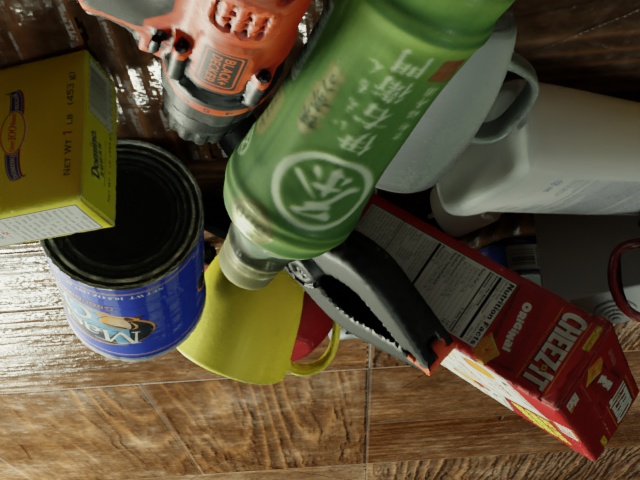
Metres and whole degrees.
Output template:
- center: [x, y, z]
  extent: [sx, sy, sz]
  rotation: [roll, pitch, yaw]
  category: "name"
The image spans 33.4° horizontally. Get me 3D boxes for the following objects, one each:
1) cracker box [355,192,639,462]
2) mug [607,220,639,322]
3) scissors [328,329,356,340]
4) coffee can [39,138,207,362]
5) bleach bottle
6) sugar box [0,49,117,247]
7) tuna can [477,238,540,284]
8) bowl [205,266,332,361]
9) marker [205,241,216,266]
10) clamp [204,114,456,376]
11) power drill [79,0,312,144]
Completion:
- center: [0.107, 0.055, 0.745]
  extent: [0.214, 0.072, 0.164]
  rotation: [31, 173, 30]
  category: "cracker box"
- center: [0.241, 0.023, 0.670]
  extent: [0.117, 0.081, 0.093]
  rotation: [-5, 169, 2]
  category: "mug"
- center: [0.054, 0.073, 0.919]
  extent: [0.096, 0.016, 0.202]
  rotation: [-10, 175, -8]
  category: "scissors"
- center: [-0.127, 0.011, 0.708]
  extent: [0.102, 0.103, 0.140]
  rotation: [-1, 156, -6]
  category: "coffee can"
- center: [0.204, -0.046, 0.678]
  extent: [0.250, 0.068, 0.103]
  rotation: [4, 164, -27]
  category: "bleach bottle"
- center: [-0.200, -0.041, 0.591]
  extent: [0.176, 0.093, 0.048]
  rotation: [-10, 155, 12]
  category: "sugar box"
- center: [0.162, 0.030, 0.879]
  extent: [0.086, 0.034, 0.086]
  rotation: [-3, 157, -2]
  category: "tuna can"
- center: [-0.052, 0.069, 0.912]
  extent: [0.162, 0.055, 0.162]
  rotation: [-3, 157, -1]
  category: "bowl"
- center: [-0.132, 0.024, 0.841]
  extent: [0.121, 0.020, 0.020]
  rotation: [-17, 153, 28]
  category: "marker"
- center: [-0.004, 0.001, 0.651]
  extent: [0.210, 0.036, 0.164]
  rotation: [38, 157, 17]
  category: "clamp"
- center: [-0.101, -0.105, 0.440]
  extent: [0.187, 0.057, 0.185]
  rotation: [18, 161, -10]
  category: "power drill"
